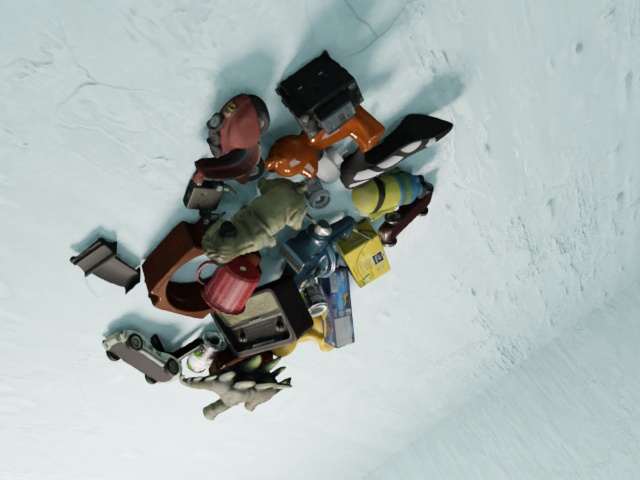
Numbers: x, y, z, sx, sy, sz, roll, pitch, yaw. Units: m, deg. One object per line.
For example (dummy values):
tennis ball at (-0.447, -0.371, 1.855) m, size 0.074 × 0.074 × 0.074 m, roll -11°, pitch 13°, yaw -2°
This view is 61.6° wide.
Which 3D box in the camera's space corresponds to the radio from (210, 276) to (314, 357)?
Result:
radio at (-0.128, 0.171, 1.169) m, size 0.230 × 0.131 × 0.073 m, roll -24°, pitch -174°, yaw 43°

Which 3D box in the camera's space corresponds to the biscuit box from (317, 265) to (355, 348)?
biscuit box at (0.039, 0.161, 1.335) m, size 0.059 × 0.063 × 0.202 m, roll -12°, pitch 102°, yaw -29°

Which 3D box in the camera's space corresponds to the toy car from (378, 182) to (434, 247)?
toy car at (0.203, -0.064, 1.265) m, size 0.202 × 0.053 × 0.089 m, roll -42°, pitch 147°, yaw -32°

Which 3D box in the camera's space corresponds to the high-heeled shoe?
high-heeled shoe at (0.159, -0.175, 1.117) m, size 0.249 × 0.086 × 0.145 m, roll -11°, pitch 142°, yaw -21°

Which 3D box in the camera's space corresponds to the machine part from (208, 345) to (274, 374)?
machine part at (-0.211, 0.329, 1.430) m, size 0.179 × 0.056 × 0.179 m, roll -21°, pitch 143°, yaw -17°

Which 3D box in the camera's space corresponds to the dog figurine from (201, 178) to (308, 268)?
dog figurine at (-0.112, -0.037, 0.963) m, size 0.172 × 0.121 × 0.190 m, roll -53°, pitch 175°, yaw 23°

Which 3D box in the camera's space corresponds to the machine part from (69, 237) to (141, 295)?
machine part at (-0.387, 0.049, 0.998) m, size 0.084 × 0.039 × 0.138 m, roll -39°, pitch 142°, yaw -2°

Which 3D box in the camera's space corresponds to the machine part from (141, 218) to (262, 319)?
machine part at (-0.235, 0.057, 1.079) m, size 0.201 × 0.087 × 0.200 m, roll -44°, pitch 142°, yaw 16°

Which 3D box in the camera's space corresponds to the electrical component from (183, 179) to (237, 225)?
electrical component at (-0.203, -0.078, 0.983) m, size 0.078 × 0.045 × 0.102 m, roll 6°, pitch 128°, yaw -42°

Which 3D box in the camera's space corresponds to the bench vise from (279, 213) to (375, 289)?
bench vise at (0.005, 0.003, 1.167) m, size 0.240 × 0.129 × 0.223 m, roll -33°, pitch 151°, yaw -38°

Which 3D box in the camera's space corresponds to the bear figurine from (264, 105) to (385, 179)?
bear figurine at (0.002, -0.165, 0.959) m, size 0.196 × 0.132 × 0.120 m, roll -46°, pitch -179°, yaw -3°

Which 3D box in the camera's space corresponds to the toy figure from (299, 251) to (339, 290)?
toy figure at (-0.023, 0.069, 1.265) m, size 0.154 × 0.064 × 0.057 m, roll -35°, pitch 163°, yaw -6°

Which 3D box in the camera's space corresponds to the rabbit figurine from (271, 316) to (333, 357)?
rabbit figurine at (-0.054, 0.242, 1.394) m, size 0.173 × 0.122 × 0.162 m, roll -30°, pitch 139°, yaw -3°

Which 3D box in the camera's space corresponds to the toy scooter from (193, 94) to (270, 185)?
toy scooter at (-0.154, -0.155, 0.902) m, size 0.135 × 0.075 × 0.183 m, roll -25°, pitch 147°, yaw -27°

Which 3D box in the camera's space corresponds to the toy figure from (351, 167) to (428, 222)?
toy figure at (0.151, -0.109, 1.182) m, size 0.180 × 0.082 × 0.089 m, roll -15°, pitch 137°, yaw -18°

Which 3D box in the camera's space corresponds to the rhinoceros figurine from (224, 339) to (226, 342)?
rhinoceros figurine at (-0.147, 0.201, 1.310) m, size 0.190 × 0.073 × 0.112 m, roll -32°, pitch 114°, yaw 17°

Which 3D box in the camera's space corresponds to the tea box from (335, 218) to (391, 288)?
tea box at (0.105, 0.035, 1.321) m, size 0.098 × 0.068 × 0.169 m, roll -32°, pitch 142°, yaw -1°

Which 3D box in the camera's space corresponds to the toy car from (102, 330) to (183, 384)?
toy car at (-0.390, 0.259, 1.189) m, size 0.073 × 0.056 × 0.201 m, roll -26°, pitch 129°, yaw 19°

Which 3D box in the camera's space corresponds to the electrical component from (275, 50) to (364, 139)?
electrical component at (0.003, -0.235, 0.885) m, size 0.115 × 0.134 × 0.058 m, roll -38°, pitch 143°, yaw 3°

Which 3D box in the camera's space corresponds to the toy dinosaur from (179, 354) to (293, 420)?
toy dinosaur at (-0.193, 0.342, 1.284) m, size 0.198 × 0.105 × 0.471 m, roll -34°, pitch 155°, yaw 23°
